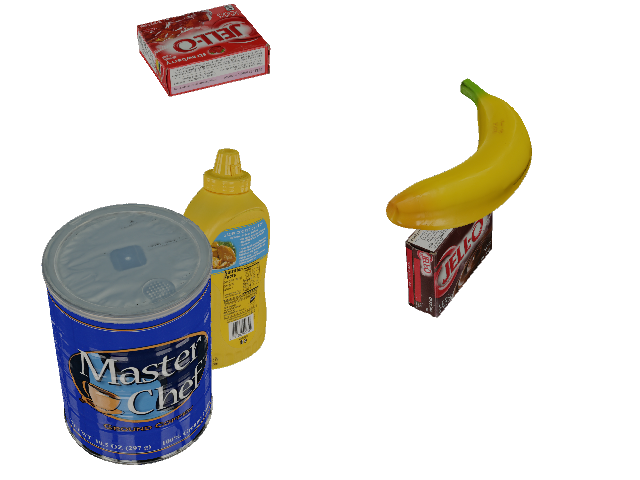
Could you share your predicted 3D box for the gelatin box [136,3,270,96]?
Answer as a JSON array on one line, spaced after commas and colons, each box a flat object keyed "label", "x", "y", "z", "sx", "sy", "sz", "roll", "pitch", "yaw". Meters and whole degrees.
[{"label": "gelatin box", "x": -0.094, "y": -0.155, "z": 0.859, "sx": 0.089, "sy": 0.030, "sz": 0.073, "roll": -17, "pitch": 44, "yaw": -19}]

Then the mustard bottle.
[{"label": "mustard bottle", "x": -0.085, "y": 0.013, "z": 0.944, "sx": 0.058, "sy": 0.192, "sz": 0.096, "roll": 20, "pitch": 25, "yaw": 36}]

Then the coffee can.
[{"label": "coffee can", "x": -0.121, "y": 0.062, "z": 0.692, "sx": 0.103, "sy": 0.140, "sz": 0.103, "roll": 3, "pitch": 41, "yaw": -2}]

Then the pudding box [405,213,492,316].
[{"label": "pudding box", "x": 0.126, "y": 0.005, "z": 1.036, "sx": 0.039, "sy": 0.090, "sz": 0.113, "roll": 22, "pitch": 52, "yaw": 26}]

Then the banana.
[{"label": "banana", "x": 0.103, "y": -0.050, "z": 0.716, "sx": 0.070, "sy": 0.037, "sz": 0.197, "roll": 17, "pitch": 34, "yaw": 13}]
